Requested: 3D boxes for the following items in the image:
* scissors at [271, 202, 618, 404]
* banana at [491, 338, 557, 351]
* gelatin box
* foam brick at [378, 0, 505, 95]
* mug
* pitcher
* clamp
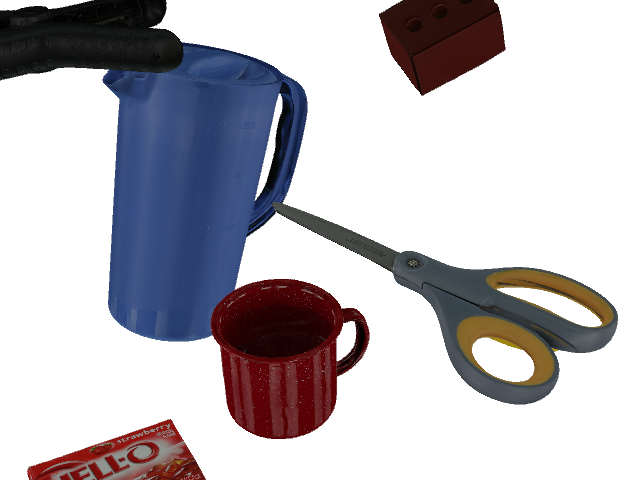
[{"bbox_3d":[0.048,0.030,0.551,0.202,0.016,0.096,14,43,18],"label":"scissors"},{"bbox_3d":[0.159,0.066,1.011,0.198,0.037,0.069,25,16,39],"label":"banana"},{"bbox_3d":[-0.112,0.142,0.597,0.089,0.030,0.073,-16,28,-20],"label":"gelatin box"},{"bbox_3d":[0.094,-0.159,0.814,0.078,0.053,0.051,-29,-33,-2],"label":"foam brick"},{"bbox_3d":[-0.019,0.084,0.769,0.117,0.081,0.093,-17,38,-21],"label":"mug"},{"bbox_3d":[-0.107,-0.042,0.917,0.149,0.243,0.145,13,22,6],"label":"pitcher"},{"bbox_3d":[-0.167,-0.126,0.653,0.171,0.039,0.120,-2,22,-3],"label":"clamp"}]
